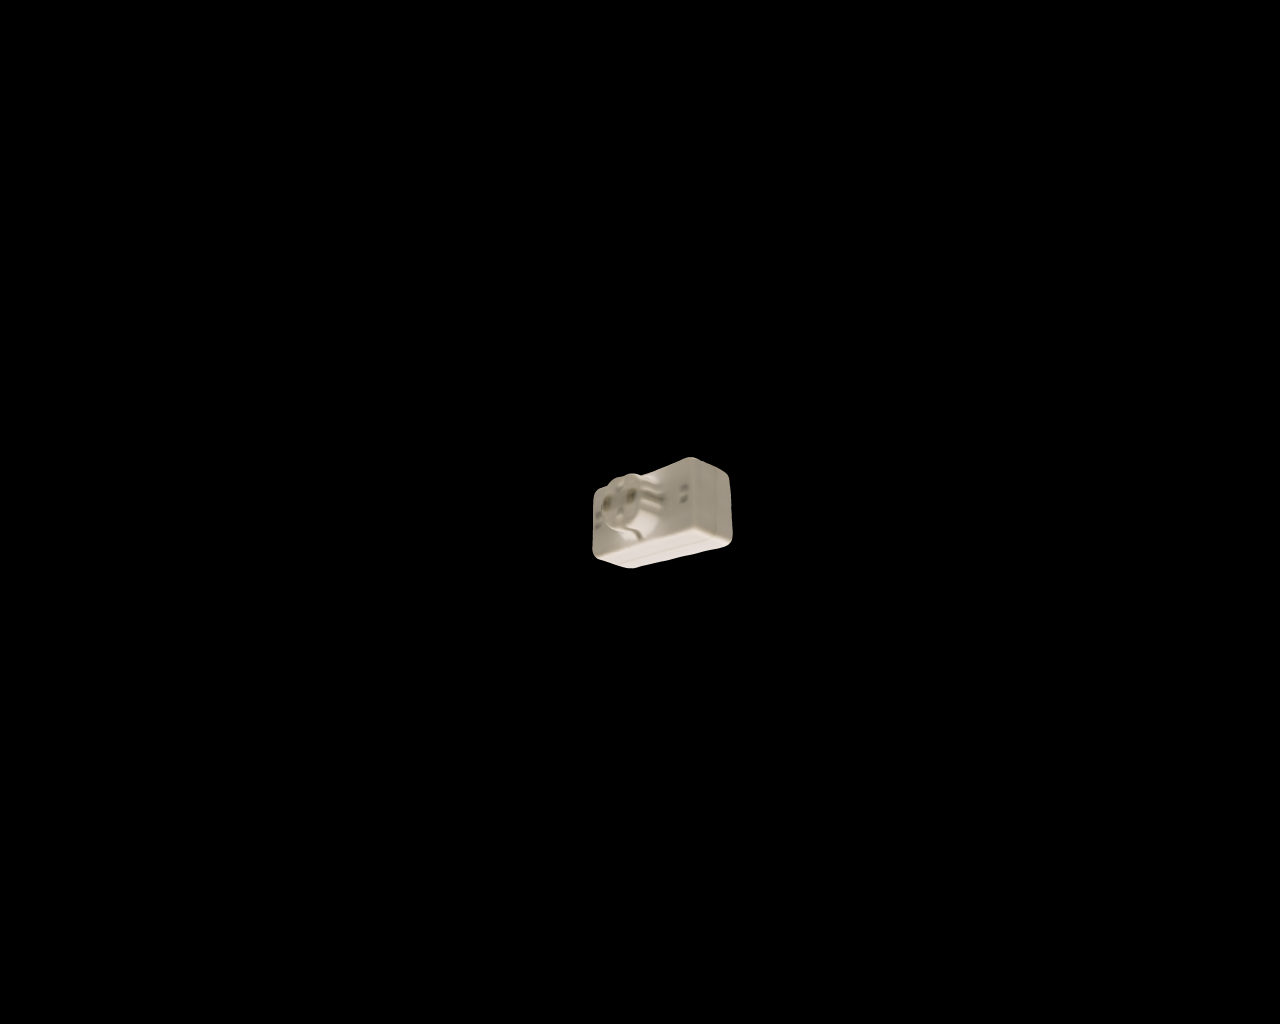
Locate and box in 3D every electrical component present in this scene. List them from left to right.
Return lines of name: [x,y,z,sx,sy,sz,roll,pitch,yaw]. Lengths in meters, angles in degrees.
electrical component: [0.001,-0.003,0.650,0.083,0.047,0.076,-17,-27,38]
